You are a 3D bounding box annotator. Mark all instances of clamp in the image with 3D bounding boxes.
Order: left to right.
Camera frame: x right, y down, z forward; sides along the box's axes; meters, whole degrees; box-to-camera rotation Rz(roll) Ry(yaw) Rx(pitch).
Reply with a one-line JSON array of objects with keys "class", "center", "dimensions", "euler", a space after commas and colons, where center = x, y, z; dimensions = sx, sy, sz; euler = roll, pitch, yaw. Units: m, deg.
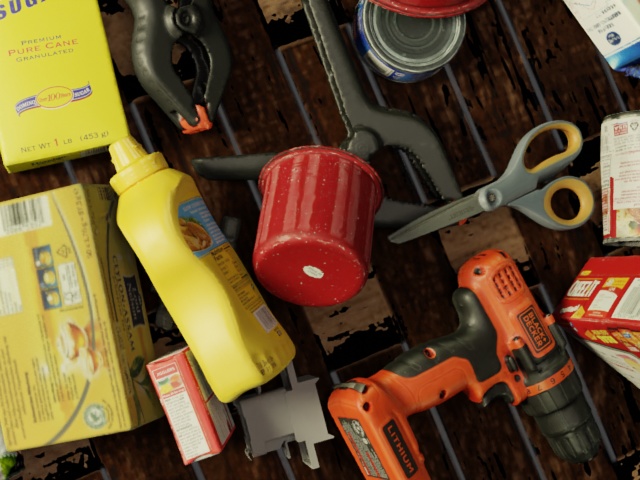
[{"class": "clamp", "center": [-0.116, -0.165, 0.785], "dimensions": [0.120, 0.039, 0.171], "euler": [-3, 85, -28]}, {"class": "clamp", "center": [0.018, -0.065, 0.816], "dimensions": [0.210, 0.036, 0.164], "euler": [40, 88, -10]}]

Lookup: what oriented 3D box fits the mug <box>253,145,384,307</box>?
[{"class": "mug", "center": [-0.005, 0.001, 0.768], "dimensions": [0.093, 0.117, 0.081], "euler": [11, 50, -3]}]

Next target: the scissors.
[{"class": "scissors", "center": [0.145, -0.020, 0.826], "dimensions": [0.201, 0.016, 0.096], "euler": [-39, 102, -25]}]

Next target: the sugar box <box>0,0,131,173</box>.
[{"class": "sugar box", "center": [-0.202, -0.145, 0.774], "dimensions": [0.093, 0.048, 0.176], "euler": [-14, 90, -12]}]

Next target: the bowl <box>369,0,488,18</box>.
[{"class": "bowl", "center": [0.079, -0.250, 0.809], "dimensions": [0.162, 0.055, 0.162], "euler": [5, 67, -12]}]

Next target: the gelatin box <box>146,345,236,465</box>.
[{"class": "gelatin box", "center": [-0.090, 0.112, 0.755], "dimensions": [0.030, 0.089, 0.073], "euler": [-21, 90, 2]}]

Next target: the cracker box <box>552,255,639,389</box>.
[{"class": "cracker box", "center": [0.299, 0.096, 0.795], "dimensions": [0.213, 0.164, 0.072], "euler": [37, 82, -6]}]

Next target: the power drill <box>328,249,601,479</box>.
[{"class": "power drill", "center": [0.112, 0.124, 0.797], "dimensions": [0.187, 0.057, 0.184], "euler": [-32, 95, -26]}]

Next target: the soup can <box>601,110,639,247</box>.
[{"class": "soup can", "center": [0.258, -0.047, 0.847], "dimensions": [0.068, 0.068, 0.102], "euler": [1, 85, -11]}]

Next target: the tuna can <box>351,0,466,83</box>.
[{"class": "tuna can", "center": [0.070, -0.168, 0.835], "dimensions": [0.086, 0.034, 0.086], "euler": [1, 86, -11]}]

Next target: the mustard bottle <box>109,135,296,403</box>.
[{"class": "mustard bottle", "center": [-0.089, 0.014, 0.736], "dimensions": [0.058, 0.096, 0.191], "euler": [-30, 91, 14]}]
